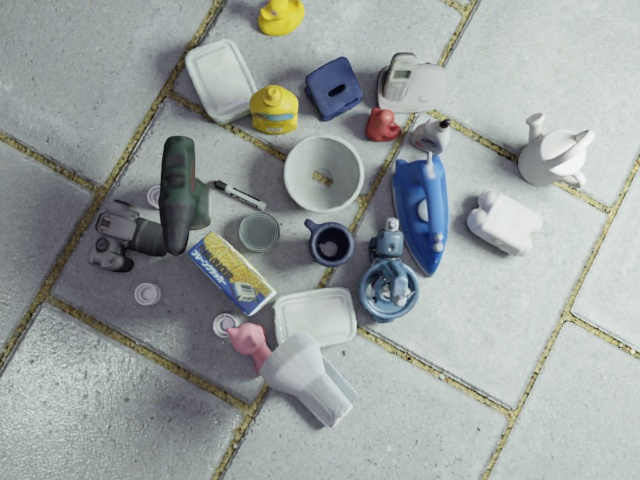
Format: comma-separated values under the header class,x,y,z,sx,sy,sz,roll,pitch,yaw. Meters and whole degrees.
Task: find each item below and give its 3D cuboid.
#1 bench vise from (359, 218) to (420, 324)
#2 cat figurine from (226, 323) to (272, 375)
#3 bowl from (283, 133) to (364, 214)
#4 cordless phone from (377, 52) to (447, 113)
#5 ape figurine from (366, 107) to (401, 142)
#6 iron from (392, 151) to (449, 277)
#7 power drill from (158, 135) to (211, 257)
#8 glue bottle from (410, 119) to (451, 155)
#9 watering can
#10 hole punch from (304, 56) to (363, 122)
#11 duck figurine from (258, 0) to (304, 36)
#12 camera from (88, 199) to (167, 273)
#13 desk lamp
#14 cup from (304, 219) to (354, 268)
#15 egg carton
class,x,y,z,sx,sy,sz,roll,pitch,yaw
bench vise,0.129,0.062,1.120,0.121,0.219,0.207,-14,86,-4
cat figurine,-0.130,0.214,1.142,0.067,0.117,0.128,-36,88,-5
bowl,0.006,-0.133,1.203,0.167,0.074,0.167,0,85,-3
cordless phone,0.195,-0.331,1.176,0.147,0.185,0.094,-5,85,-4
ape figurine,0.134,-0.249,1.212,0.076,0.092,0.078,-28,87,-5
iron,0.225,-0.054,1.175,0.118,0.141,0.258,-8,85,-4
power drill,-0.263,-0.077,1.115,0.075,0.208,0.230,-3,85,-3
glue bottle,0.238,-0.220,1.175,0.078,0.173,0.037,24,84,-1
watering can,0.485,-0.181,1.175,0.173,0.194,0.101,29,84,0
hole punch,0.032,-0.319,1.213,0.109,0.091,0.101,-31,87,-5
duck figurine,-0.083,-0.491,1.224,0.104,0.086,0.077,-23,86,-5
camera,-0.379,0.002,1.155,0.137,0.100,0.143,17,84,-2
desk lamp,-0.012,0.272,1.096,0.118,0.213,0.203,-44,88,-6
cup,0.011,0.004,1.181,0.118,0.095,0.092,42,84,1
egg carton,0.392,-0.036,1.219,0.150,0.069,0.107,28,84,0
